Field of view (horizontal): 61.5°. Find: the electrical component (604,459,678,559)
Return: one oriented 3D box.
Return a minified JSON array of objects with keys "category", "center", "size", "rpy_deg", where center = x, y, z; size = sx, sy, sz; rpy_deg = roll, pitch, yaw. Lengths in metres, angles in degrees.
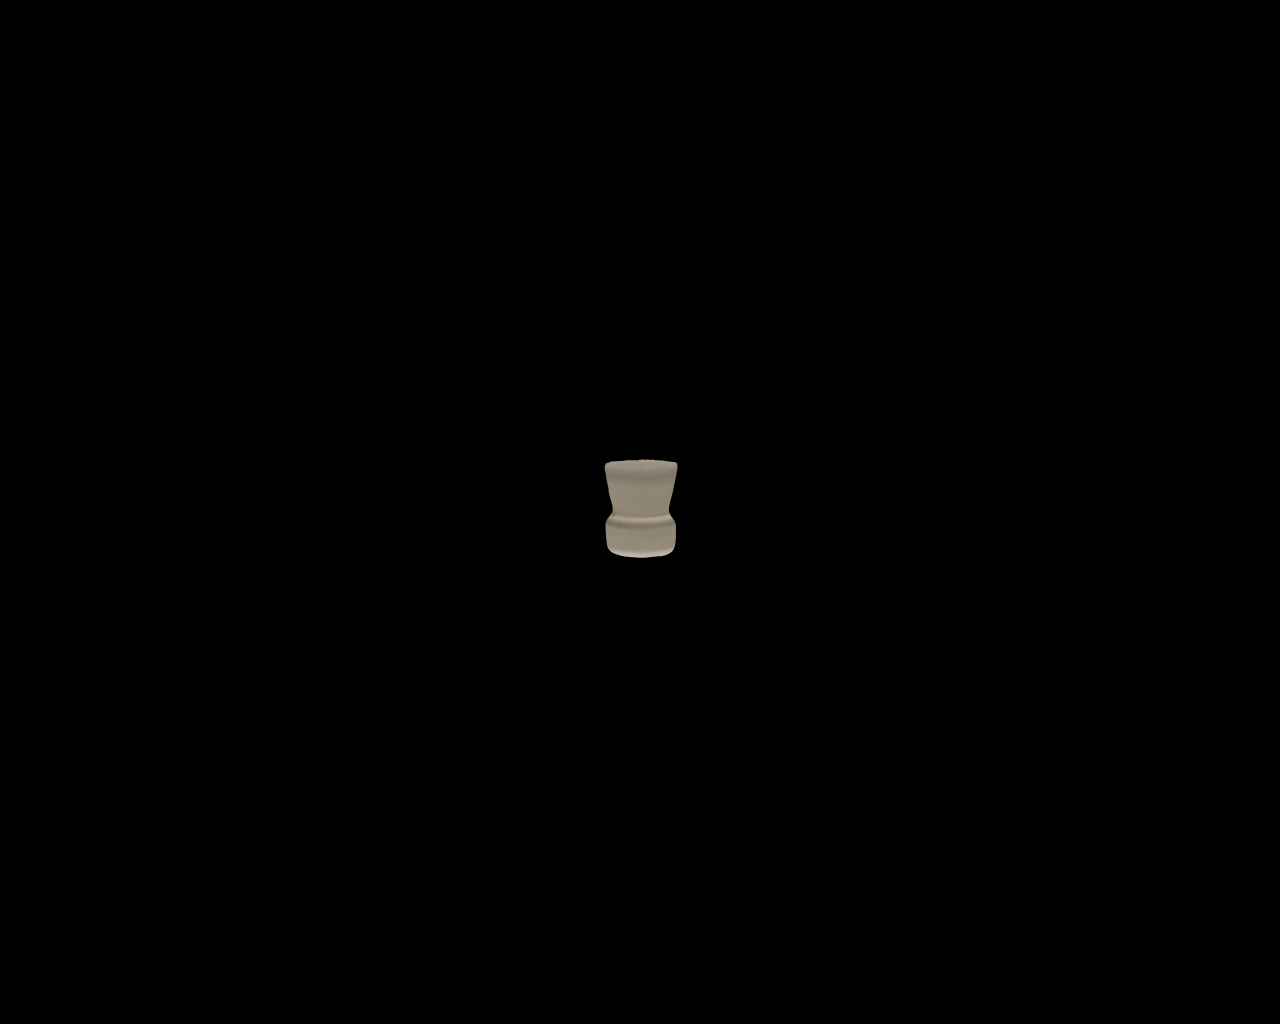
[{"category":"electrical component","center":[0.001,-0.003,0.650],"size":[0.045,0.055,0.045],"rpy_deg":[0,9,0]}]
